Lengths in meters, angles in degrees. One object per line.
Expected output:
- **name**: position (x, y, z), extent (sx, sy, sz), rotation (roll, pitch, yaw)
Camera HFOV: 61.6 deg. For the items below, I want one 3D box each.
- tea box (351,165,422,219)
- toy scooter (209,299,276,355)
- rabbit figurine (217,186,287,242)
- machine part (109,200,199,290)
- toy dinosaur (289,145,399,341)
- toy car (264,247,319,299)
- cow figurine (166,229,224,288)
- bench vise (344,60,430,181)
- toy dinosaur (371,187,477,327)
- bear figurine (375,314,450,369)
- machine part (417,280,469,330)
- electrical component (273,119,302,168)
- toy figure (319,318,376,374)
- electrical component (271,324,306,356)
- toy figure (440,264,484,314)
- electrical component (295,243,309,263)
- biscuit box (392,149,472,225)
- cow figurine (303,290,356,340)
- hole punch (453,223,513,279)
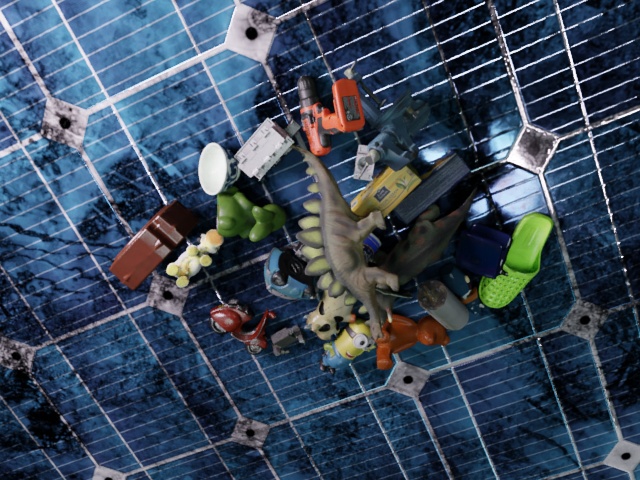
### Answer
- **tea box**: position (0.154, -0.114, 1.272), extent (0.068, 0.098, 0.169), rotation (41, 109, -13)
- **toy scooter**: position (-0.195, 0.215, 1.425), extent (0.184, 0.075, 0.135), rotation (38, 109, -16)
- **rabbit figurine**: position (-0.159, -0.062, 1.289), extent (0.170, 0.159, 0.121), rotation (0, 103, -14)
- **machine part**: position (-0.395, 0.008, 1.282), extent (0.201, 0.201, 0.087), rotation (-41, 102, 16)
- **toy dinosaur**: position (0.050, -0.008, 1.180), extent (0.199, 0.105, 0.471), rotation (-15, 77, 1)
- **toy car**: position (-0.082, 0.099, 1.370), extent (0.161, 0.109, 0.103), rotation (31, 132, -22)
- **cow figurine**: position (-0.308, 0.040, 1.360), extent (0.167, 0.098, 0.068), rotation (-43, 99, -3)
- **bench vise**: position (0.127, -0.271, 1.174), extent (0.240, 0.129, 0.223), rotation (46, 72, -4)
- **toy dinosaur**: position (0.228, 0.033, 1.276), extent (0.131, 0.192, 0.404), rotation (36, 110, -14)
- **bear figurine**: position (0.242, 0.255, 1.399), extent (0.196, 0.132, 0.120), rotation (-2, 112, 9)
- **machine part**: position (0.302, 0.161, 1.311), extent (0.079, 0.079, 0.243), rotation (-36, 140, 15)
- **electrical component**: position (-0.093, -0.235, 1.258), extent (0.075, 0.048, 0.119), rotation (38, 108, -12)
- **toy figure**: position (0.069, 0.283, 1.439), extent (0.180, 0.082, 0.089), rotation (-44, 62, 25)
- **electrical component**: position (-0.086, 0.270, 1.448), extent (0.102, 0.045, 0.078), rotation (-28, 152, 7)
- **toy figure**: position (0.369, 0.128, 1.380), extent (0.154, 0.064, 0.058), rotation (49, 68, -20)
- **electrical component**: position (-0.003, -0.004, 1.300), extent (0.058, 0.134, 0.115), rotation (35, 108, -9)
- **biscuit box**: position (0.259, -0.126, 1.283), extent (0.202, 0.059, 0.062), rotation (-40, 106, 15)
- **cow figurine**: position (0.029, 0.176, 1.398), extent (0.127, 0.085, 0.194), rotation (9, 114, -8)
- **hole punch**: position (0.390, 0.030, 1.300), extent (0.142, 0.092, 0.115), rotation (22, 111, 27)
